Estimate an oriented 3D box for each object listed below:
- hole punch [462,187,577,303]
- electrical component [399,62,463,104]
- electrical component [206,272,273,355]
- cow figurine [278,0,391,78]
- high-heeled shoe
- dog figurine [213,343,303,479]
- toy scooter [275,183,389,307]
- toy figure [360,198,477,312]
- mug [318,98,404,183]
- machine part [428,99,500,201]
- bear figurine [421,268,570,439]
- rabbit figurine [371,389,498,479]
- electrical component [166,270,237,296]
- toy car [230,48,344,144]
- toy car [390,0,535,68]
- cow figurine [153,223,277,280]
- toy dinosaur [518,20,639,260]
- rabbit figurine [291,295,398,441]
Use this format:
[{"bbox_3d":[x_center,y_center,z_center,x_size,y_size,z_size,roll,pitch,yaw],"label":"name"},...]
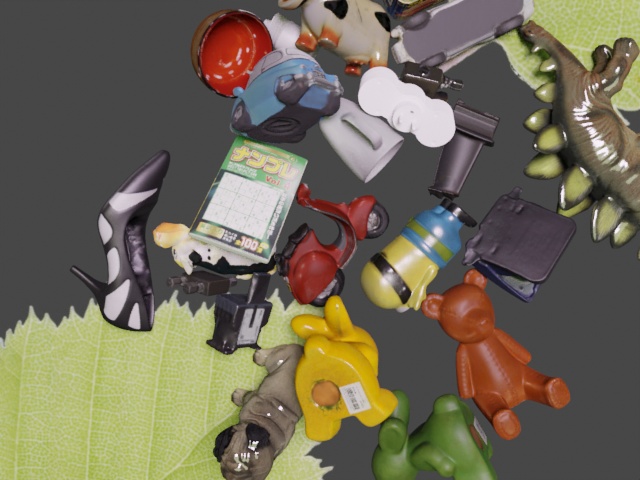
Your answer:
[{"bbox_3d":[0.276,0.011,0.747,0.116,0.092,0.142,31,77,27],"label":"hole punch"},{"bbox_3d":[0.135,-0.199,0.739,0.102,0.078,0.045,15,67,-7],"label":"electrical component"},{"bbox_3d":[-0.108,0.098,0.755,0.048,0.075,0.119,19,101,38],"label":"electrical component"},{"bbox_3d":[0.016,-0.299,0.682,0.195,0.086,0.127,14,85,-42],"label":"cow figurine"},{"bbox_3d":[-0.241,0.009,0.752,0.145,0.086,0.248,37,98,-7],"label":"high-heeled shoe"},{"bbox_3d":[-0.055,0.224,0.716,0.121,0.190,0.172,28,93,-3],"label":"dog figurine"},{"bbox_3d":[-0.002,-0.002,0.741,0.135,0.075,0.184,35,94,-24],"label":"toy scooter"},{"bbox_3d":[0.132,0.019,0.752,0.089,0.082,0.180,38,97,-4],"label":"toy figure"},{"bbox_3d":[0.048,-0.142,0.727,0.107,0.109,0.081,42,93,9],"label":"mug"},{"bbox_3d":[0.199,-0.121,0.761,0.084,0.039,0.138,24,94,-8],"label":"machine part"},{"bbox_3d":[0.235,0.147,0.744,0.120,0.132,0.195,-26,101,-9],"label":"bear figurine"},{"bbox_3d":[0.142,0.301,0.764,0.170,0.121,0.159,-30,102,17],"label":"rabbit figurine"},{"bbox_3d":[-0.165,0.060,0.762,0.063,0.094,0.021,14,102,36],"label":"electrical component"},{"bbox_3d":[-0.048,-0.195,0.701,0.109,0.162,0.103,4,72,-38],"label":"toy car"},{"bbox_3d":[0.193,-0.294,0.735,0.202,0.056,0.073,-24,101,3],"label":"toy car"},{"bbox_3d":[-0.141,0.012,0.745,0.167,0.068,0.098,-5,111,-14],"label":"cow figurine"},{"bbox_3d":[0.406,-0.102,0.735,0.198,0.105,0.471,-37,86,10],"label":"toy dinosaur"},{"bbox_3d":[0.025,0.163,0.725,0.122,0.173,0.162,-33,86,22],"label":"rabbit figurine"}]
